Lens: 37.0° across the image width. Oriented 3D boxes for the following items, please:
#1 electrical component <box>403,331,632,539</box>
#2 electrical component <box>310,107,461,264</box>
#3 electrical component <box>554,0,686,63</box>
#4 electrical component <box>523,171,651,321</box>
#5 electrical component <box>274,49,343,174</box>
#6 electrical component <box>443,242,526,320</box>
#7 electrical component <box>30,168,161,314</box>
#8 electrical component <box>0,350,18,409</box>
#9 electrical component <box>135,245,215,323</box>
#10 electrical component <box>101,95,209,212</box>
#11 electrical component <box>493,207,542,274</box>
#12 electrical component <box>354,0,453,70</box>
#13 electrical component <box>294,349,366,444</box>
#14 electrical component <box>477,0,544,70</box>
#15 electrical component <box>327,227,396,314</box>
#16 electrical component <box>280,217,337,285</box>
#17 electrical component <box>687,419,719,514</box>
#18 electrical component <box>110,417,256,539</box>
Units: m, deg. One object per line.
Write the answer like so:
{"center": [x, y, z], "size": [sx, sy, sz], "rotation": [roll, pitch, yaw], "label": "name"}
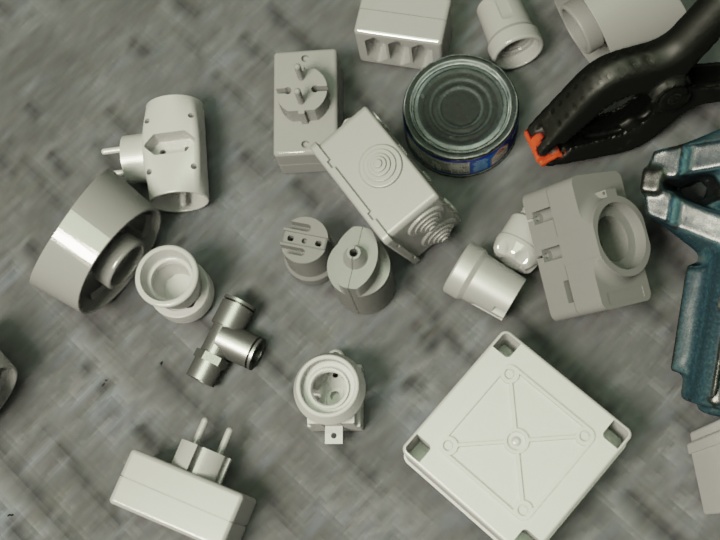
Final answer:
{"center": [0.102, 0.115, 0.705], "size": [0.109, 0.056, 0.108], "rotation": [40, 82, 15], "label": "electrical component"}
{"center": [0.021, -0.058, 0.744], "size": [0.048, 0.100, 0.099], "rotation": [-40, 73, 7], "label": "electrical component"}
{"center": [0.181, -0.186, 0.765], "size": [0.064, 0.099, 0.099], "rotation": [-31, 73, 3], "label": "electrical component"}
{"center": [0.155, -0.017, 0.721], "size": [0.050, 0.056, 0.089], "rotation": [-10, 84, -36], "label": "electrical component"}
{"center": [-0.040, -0.123, 0.780], "size": [0.047, 0.075, 0.083], "rotation": [-3, 73, 5], "label": "electrical component"}
{"center": [0.087, 0.009, 0.748], "size": [0.046, 0.040, 0.040], "rotation": [31, 79, 9], "label": "electrical component"}
{"center": [-0.189, -0.020, 0.758], "size": [0.064, 0.099, 0.099], "rotation": [34, 80, 8], "label": "electrical component"}
{"center": [-0.287, 0.083, 0.738], "size": [0.064, 0.099, 0.099], "rotation": [40, 81, 9], "label": "electrical component"}
{"center": [-0.130, 0.011, 0.762], "size": [0.045, 0.055, 0.045], "rotation": [-2, 74, 6], "label": "electrical component"}
{"center": [-0.153, -0.084, 0.798], "size": [0.079, 0.043, 0.077], "rotation": [-7, 73, 4], "label": "electrical component"}
{"center": [0.121, -0.030, 0.758], "size": [0.035, 0.035, 0.061], "rotation": [30, 77, 14], "label": "electrical component"}
{"center": [0.037, -0.197, 0.809], "size": [0.066, 0.047, 0.076], "rotation": [10, 75, 9], "label": "electrical component"}
{"center": [-0.019, 0.083, 0.728], "size": [0.048, 0.055, 0.066], "rotation": [-1, 74, 6], "label": "electrical component"}
{"center": [0.110, -0.179, 0.801], "size": [0.040, 0.040, 0.046], "rotation": [-18, 67, 1], "label": "electrical component"}
{"center": [0.000, 0.000, 0.737], "size": [0.043, 0.081, 0.043], "rotation": [-2, 74, 6], "label": "electrical component"}
{"center": [-0.036, -0.014, 0.764], "size": [0.040, 0.046, 0.040], "rotation": [-2, 74, 6], "label": "electrical component"}
{"center": [0.269, 0.116, 0.660], "size": [0.109, 0.108, 0.056], "rotation": [-9, 76, 4], "label": "electrical component"}
{"center": [-0.111, 0.138, 0.727], "size": [0.083, 0.047, 0.075], "rotation": [20, 77, 11], "label": "electrical component"}
